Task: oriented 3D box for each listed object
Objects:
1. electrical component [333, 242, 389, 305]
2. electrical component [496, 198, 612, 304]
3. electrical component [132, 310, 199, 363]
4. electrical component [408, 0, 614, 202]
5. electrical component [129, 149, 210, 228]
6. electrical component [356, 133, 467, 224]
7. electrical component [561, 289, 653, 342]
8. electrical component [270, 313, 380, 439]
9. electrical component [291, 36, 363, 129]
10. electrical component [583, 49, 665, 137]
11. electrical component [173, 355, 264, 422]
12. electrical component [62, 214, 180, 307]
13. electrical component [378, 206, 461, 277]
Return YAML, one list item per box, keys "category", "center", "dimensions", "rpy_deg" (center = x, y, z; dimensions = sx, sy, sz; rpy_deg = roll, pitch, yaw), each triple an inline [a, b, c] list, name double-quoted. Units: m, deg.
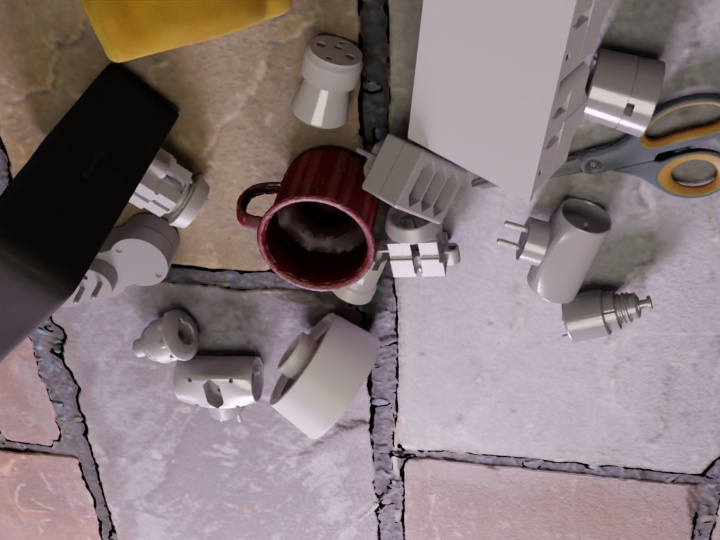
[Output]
- category: "electrical component"
  center: [0.000, 0.000, 0.916]
  dimensions: [0.040, 0.040, 0.046]
  rpy_deg: [22, 123, -7]
- category: "electrical component"
  center: [0.151, -0.020, 0.866]
  dimensions: [0.079, 0.043, 0.077]
  rpy_deg: [16, 130, -3]
- category: "electrical component"
  center: [-0.185, 0.066, 1.004]
  dimensions: [0.062, 0.048, 0.048]
  rpy_deg: [-18, 124, 31]
- category: "electrical component"
  center: [0.100, -0.152, 0.720]
  dimensions: [0.105, 0.060, 0.186]
  rpy_deg: [31, 142, 23]
- category: "electrical component"
  center: [-0.158, -0.066, 0.885]
  dimensions: [0.055, 0.048, 0.066]
  rpy_deg: [32, 154, -20]
- category: "electrical component"
  center: [0.029, -0.077, 0.832]
  dimensions: [0.066, 0.077, 0.047]
  rpy_deg: [16, 103, -53]
- category: "electrical component"
  center: [0.205, 0.035, 0.902]
  dimensions: [0.078, 0.040, 0.040]
  rpy_deg: [-14, 125, 21]
- category: "electrical component"
  center: [-0.038, 0.088, 0.954]
  dimensions: [0.060, 0.108, 0.108]
  rpy_deg: [35, 127, -10]
- category: "electrical component"
  center: [-0.024, -0.140, 0.802]
  dimensions: [0.045, 0.045, 0.055]
  rpy_deg: [17, 130, -2]
- category: "electrical component"
  center: [0.185, -0.127, 0.765]
  dimensions: [0.047, 0.055, 0.055]
  rpy_deg: [16, 130, 3]
- category: "electrical component"
  center: [-0.132, 0.117, 1.035]
  dimensions: [0.077, 0.043, 0.079]
  rpy_deg: [0, 128, 11]
- category: "electrical component"
  center: [-0.229, 0.003, 0.941]
  dimensions: [0.138, 0.073, 0.052]
  rpy_deg: [-14, 125, 22]
- category: "electrical component"
  center: [0.047, -0.027, 0.881]
  dimensions: [0.066, 0.048, 0.055]
  rpy_deg: [-1, 136, 13]
